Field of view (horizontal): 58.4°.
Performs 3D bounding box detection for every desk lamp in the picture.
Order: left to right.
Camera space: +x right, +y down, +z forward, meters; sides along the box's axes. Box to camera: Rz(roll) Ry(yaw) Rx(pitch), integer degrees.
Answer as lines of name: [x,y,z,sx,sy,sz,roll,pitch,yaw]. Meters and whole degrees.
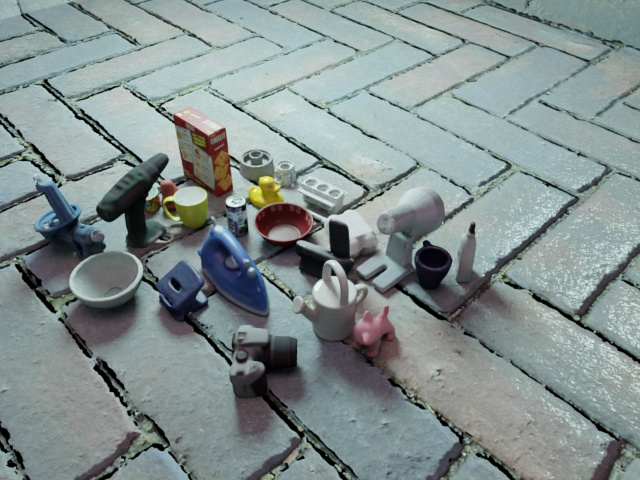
desk lamp: [0.200,-0.010,1.409,0.204,0.214,0.117,-33,52,-31]

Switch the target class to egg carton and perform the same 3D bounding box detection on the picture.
egg carton: [0.080,-0.016,1.517,0.107,0.069,0.150,-19,47,-21]

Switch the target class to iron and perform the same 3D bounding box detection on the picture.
iron: [-0.198,0.058,1.376,0.119,0.141,0.257,-26,50,-27]

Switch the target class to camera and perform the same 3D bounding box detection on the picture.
camera: [-0.116,0.244,1.207,0.137,0.101,0.143,0,43,-1]

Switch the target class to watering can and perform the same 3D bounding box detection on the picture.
watering can: [0.026,0.131,1.265,0.100,0.194,0.173,33,51,30]

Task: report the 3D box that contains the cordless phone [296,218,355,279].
cordless phone: [0.013,0.005,1.407,0.147,0.185,0.094,19,46,18]

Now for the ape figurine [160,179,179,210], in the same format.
ape figurine: [-0.424,-0.132,1.610,0.076,0.092,0.078,11,44,11]

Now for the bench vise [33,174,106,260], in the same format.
bench vise: [-0.627,-0.064,1.436,0.207,0.220,0.121,8,43,7]

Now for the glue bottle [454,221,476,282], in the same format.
glue bottle: [0.361,0.021,1.410,0.037,0.173,0.078,2,43,1]

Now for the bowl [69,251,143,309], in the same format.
bowl: [-0.500,0.107,1.362,0.167,0.075,0.167,1,43,-1]

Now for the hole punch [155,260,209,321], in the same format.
hole punch: [-0.327,0.117,1.345,0.101,0.091,0.108,-29,51,-29]

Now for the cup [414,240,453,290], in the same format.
cup: [0.270,0.066,1.416,0.092,0.095,0.117,-5,43,-7]

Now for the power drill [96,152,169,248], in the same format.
power drill: [-0.465,-0.093,1.481,0.075,0.208,0.230,24,47,23]

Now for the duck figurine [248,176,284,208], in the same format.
duck figurine: [-0.155,-0.143,1.635,0.104,0.086,0.077,14,44,13]

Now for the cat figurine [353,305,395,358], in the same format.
cat figurine: [0.116,0.193,1.257,0.067,0.118,0.128,28,49,26]
